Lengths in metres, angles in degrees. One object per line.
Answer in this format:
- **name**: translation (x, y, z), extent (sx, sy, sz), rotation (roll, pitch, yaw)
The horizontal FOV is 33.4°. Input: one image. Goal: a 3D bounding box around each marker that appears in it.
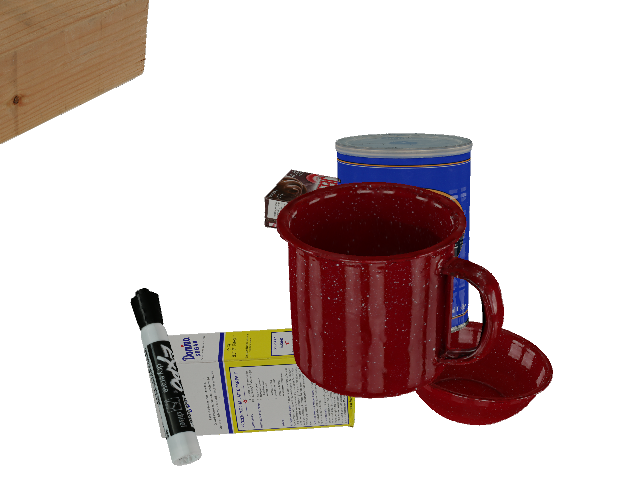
- **marker**: translation (-0.100, 0.085, 0.686), extent (0.020, 0.121, 0.020), rotation (-16, -27, -8)

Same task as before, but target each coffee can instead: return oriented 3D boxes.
- **coffee can**: translation (0.063, -0.007, 0.815), extent (0.103, 0.140, 0.103), rotation (-1, 12, 0)

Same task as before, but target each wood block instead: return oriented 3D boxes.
- **wood block**: translation (-0.251, -0.162, 0.912), extent (0.090, 0.091, 0.205), rotation (30, 42, 21)

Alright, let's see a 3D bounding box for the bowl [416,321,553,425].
- **bowl**: translation (0.157, 0.145, 1.114), extent (0.162, 0.055, 0.162), rotation (4, 24, -2)

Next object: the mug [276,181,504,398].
- **mug**: translation (0.036, 0.027, 0.532), extent (0.117, 0.081, 0.093), rotation (13, 29, 27)

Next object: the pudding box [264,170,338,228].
- **pudding box**: translation (-0.006, -0.041, 1.198), extent (0.090, 0.039, 0.113), rotation (10, 24, 11)

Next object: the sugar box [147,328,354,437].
- **sugar box**: translation (-0.058, 0.124, 0.941), extent (0.176, 0.093, 0.048), rotation (-1, 36, 2)
